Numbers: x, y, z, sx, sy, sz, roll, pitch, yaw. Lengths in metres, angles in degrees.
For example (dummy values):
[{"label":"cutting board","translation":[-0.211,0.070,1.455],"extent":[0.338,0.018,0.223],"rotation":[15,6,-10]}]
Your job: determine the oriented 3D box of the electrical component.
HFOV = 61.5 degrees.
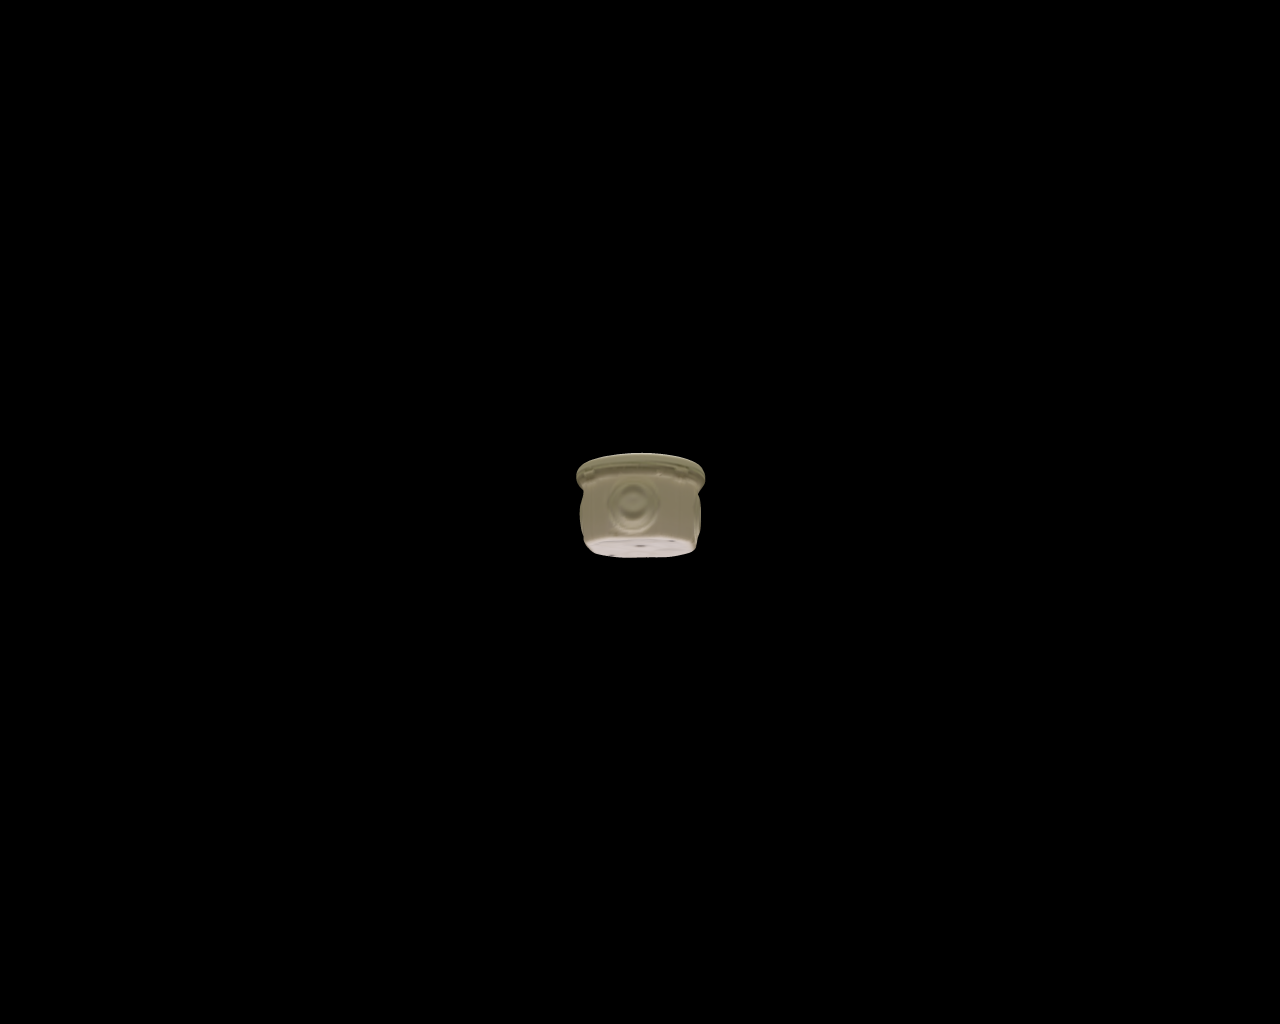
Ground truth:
[{"label":"electrical component","translation":[0.001,-0.003,0.650],"extent":[0.080,0.051,0.080],"rotation":[0,-13,0]}]
